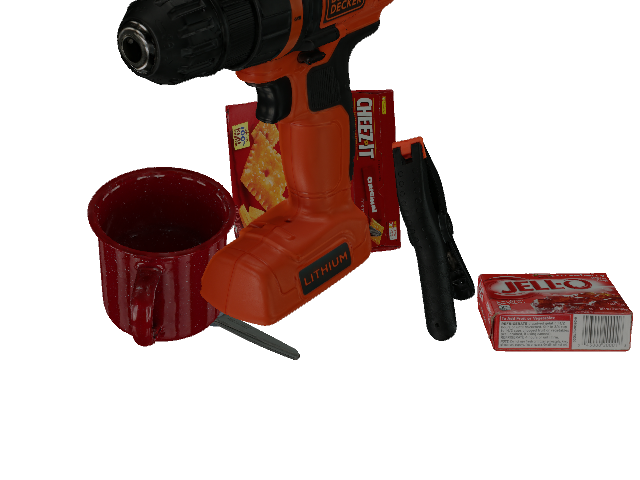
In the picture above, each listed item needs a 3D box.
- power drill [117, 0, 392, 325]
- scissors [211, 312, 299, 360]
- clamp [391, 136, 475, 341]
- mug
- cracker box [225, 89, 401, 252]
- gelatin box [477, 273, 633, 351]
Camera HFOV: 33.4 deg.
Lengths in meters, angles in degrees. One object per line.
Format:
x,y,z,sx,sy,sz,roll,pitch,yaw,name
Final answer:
-0.024,-0.054,0.532,0.057,0.188,0.184,24,37,31,power drill
-0.088,0.053,0.901,0.202,0.016,0.096,14,26,22,scissors
0.095,0.000,0.918,0.039,0.171,0.120,-17,19,16,clamp
-0.103,0.019,0.688,0.093,0.081,0.117,5,39,-1,mug
-0.013,-0.073,1.146,0.071,0.164,0.214,-8,7,-38,cracker box
0.151,0.045,0.699,0.089,0.030,0.073,0,18,1,gelatin box
